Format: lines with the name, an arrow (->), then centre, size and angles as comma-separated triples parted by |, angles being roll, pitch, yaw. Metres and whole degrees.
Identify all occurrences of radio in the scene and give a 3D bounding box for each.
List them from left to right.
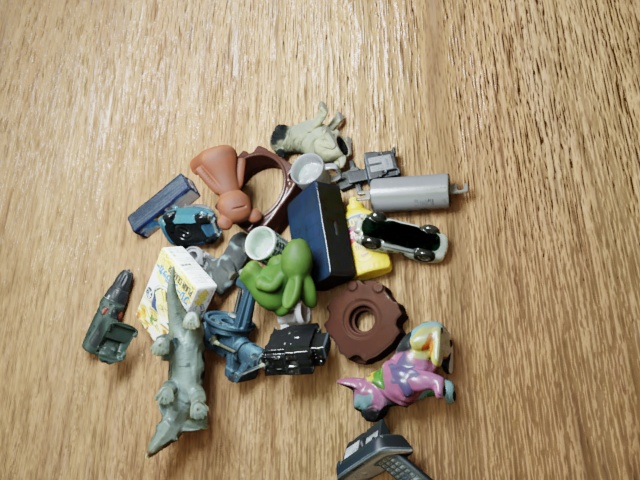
radio -> -0.002, -0.004, 1.209 | 0.131, 0.073, 0.229 | -35, 55, 46

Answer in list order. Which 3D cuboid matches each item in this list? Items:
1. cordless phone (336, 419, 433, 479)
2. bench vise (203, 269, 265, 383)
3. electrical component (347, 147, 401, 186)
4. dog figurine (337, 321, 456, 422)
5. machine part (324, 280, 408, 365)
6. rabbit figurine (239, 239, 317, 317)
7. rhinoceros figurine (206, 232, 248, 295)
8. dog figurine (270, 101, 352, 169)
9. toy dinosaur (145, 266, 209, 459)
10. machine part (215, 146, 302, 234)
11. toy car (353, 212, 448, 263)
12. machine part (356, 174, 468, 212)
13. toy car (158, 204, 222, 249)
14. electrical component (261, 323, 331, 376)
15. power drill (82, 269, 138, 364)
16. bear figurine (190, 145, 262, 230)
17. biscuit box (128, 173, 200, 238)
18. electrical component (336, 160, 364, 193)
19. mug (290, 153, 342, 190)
cordless phone -> 0.138, 0.447, 1.015 | 0.184, 0.089, 0.146 | 42, 119, -1
bench vise -> -0.180, 0.189, 1.210 | 0.224, 0.129, 0.240 | 21, 99, 46
electrical component -> 0.122, -0.163, 1.237 | 0.119, 0.047, 0.075 | -7, 67, 3
dog figurine -> 0.148, 0.259, 1.062 | 0.219, 0.108, 0.191 | -8, 70, 24
machine part -> 0.096, 0.172, 1.142 | 0.179, 0.056, 0.179 | -7, 71, 22
rabbit figurine -> -0.074, 0.076, 1.126 | 0.170, 0.121, 0.159 | -50, 54, 38
rhinoceros figurine -> -0.230, 0.065, 1.312 | 0.112, 0.073, 0.190 | 36, 89, 28
dog figurine -> -0.030, -0.225, 1.323 | 0.191, 0.121, 0.172 | -25, 58, 29
toy dinosaur -> -0.303, 0.269, 1.189 | 0.131, 0.192, 0.404 | 3, 79, -12
machine part -> -0.149, -0.118, 1.334 | 0.201, 0.087, 0.201 | 34, 89, 29
toy car -> 0.170, -0.004, 1.140 | 0.202, 0.056, 0.073 | 13, 71, 5
machine part -> 0.198, -0.101, 1.172 | 0.243, 0.079, 0.079 | -2, 72, 17
toy car -> -0.322, -0.048, 1.376 | 0.162, 0.109, 0.103 | -6, 38, 20
electrical component -> -0.045, 0.227, 1.124 | 0.134, 0.115, 0.058 | -8, 112, 12
power drill -> -0.522, 0.201, 1.355 | 0.208, 0.086, 0.232 | 31, 93, 52
bear figurine -> -0.219, -0.121, 1.268 | 0.120, 0.132, 0.195 | -20, 94, -20
biscuit box -> -0.426, -0.090, 1.460 | 0.203, 0.059, 0.063 | -36, 63, 8
electrical component -> 0.070, -0.143, 1.282 | 0.063, 0.021, 0.094 | -22, 66, 16
mug -> -0.001, -0.148, 1.266 | 0.110, 0.107, 0.081 | -16, 64, 15
